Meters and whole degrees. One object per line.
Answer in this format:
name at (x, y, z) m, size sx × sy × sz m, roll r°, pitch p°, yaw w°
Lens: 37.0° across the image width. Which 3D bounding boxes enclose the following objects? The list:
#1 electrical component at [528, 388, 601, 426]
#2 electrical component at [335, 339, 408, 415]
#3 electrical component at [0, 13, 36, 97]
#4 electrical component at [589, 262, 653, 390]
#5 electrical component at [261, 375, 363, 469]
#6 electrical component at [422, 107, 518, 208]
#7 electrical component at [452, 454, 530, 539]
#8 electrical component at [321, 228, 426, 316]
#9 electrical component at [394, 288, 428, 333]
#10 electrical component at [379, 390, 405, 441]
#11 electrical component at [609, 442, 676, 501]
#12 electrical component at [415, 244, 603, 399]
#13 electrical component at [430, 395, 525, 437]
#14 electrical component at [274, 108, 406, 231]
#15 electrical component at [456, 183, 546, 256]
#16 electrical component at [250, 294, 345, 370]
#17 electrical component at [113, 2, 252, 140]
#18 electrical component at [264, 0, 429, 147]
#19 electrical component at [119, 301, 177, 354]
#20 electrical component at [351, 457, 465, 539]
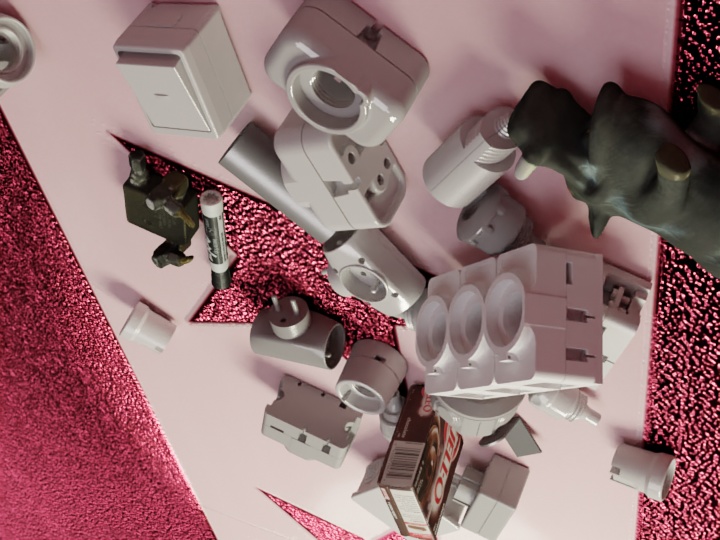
electrical component at (0.172, 0.110, 0.892) m, size 0.061 × 0.035 × 0.035 m, roll 31°, pitch 145°, yaw -7°
electrical component at (0.009, 0.098, 0.977) m, size 0.055 × 0.047 × 0.055 m, roll 19°, pitch 143°, yaw 15°
electrical component at (-0.294, -0.171, 0.843) m, size 0.057 × 0.058 × 0.078 m, roll 4°, pitch 138°, yaw 35°
electrical component at (0.168, 0.039, 0.792) m, size 0.056 × 0.050 × 0.089 m, roll 24°, pitch 145°, yaw 6°
electrical component at (-0.049, 0.155, 1.085) m, size 0.089 × 0.050 × 0.055 m, roll 24°, pitch 144°, yaw 7°
electrical component at (0.080, -0.079, 0.713) m, size 0.043 × 0.043 × 0.081 m, roll 35°, pitch 144°, yaw -9°
electrical component at (0.114, 0.215, 1.050) m, size 0.076 × 0.047 × 0.083 m, roll 24°, pitch 144°, yaw 7°
electrical component at (0.000, 0.000, 0.865) m, size 0.077 × 0.044 × 0.079 m, roll 45°, pitch 142°, yaw -22°
electrical component at (0.055, 0.035, 0.872) m, size 0.062 × 0.048 × 0.048 m, roll 10°, pitch 141°, yaw 36°
electrical component at (0.034, 0.135, 1.017) m, size 0.035 × 0.035 × 0.061 m, roll 13°, pitch 139°, yaw 21°
electrical component at (0.241, 0.171, 0.917) m, size 0.046 × 0.040 × 0.040 m, roll 16°, pitch 143°, yaw 28°
electrical component at (0.102, 0.041, 0.765) m, size 0.062 × 0.089 × 0.150 m, roll 8°, pitch 167°, yaw -24°
electrical component at (0.096, 0.094, 0.886) m, size 0.080 × 0.080 × 0.051 m, roll 21°, pitch 149°, yaw 11°
electrical component at (-0.017, -0.075, 0.774) m, size 0.059 × 0.053 × 0.095 m, roll -3°, pitch 134°, yaw 36°
electrical component at (0.103, -0.028, 0.761) m, size 0.062 × 0.048 × 0.048 m, roll 32°, pitch 145°, yaw -18°
electrical component at (-0.060, 0.050, 0.969) m, size 0.077 × 0.043 × 0.079 m, roll 10°, pitch 141°, yaw 23°
electrical component at (-0.125, -0.134, 0.769) m, size 0.062 × 0.061 × 0.096 m, roll 9°, pitch 140°, yaw 26°
electrical component at (-0.010, -0.128, 0.700) m, size 0.095 × 0.059 × 0.054 m, roll 35°, pitch 144°, yaw -9°
electrical component at (-0.214, 0.060, 1.091) m, size 0.046 × 0.040 × 0.040 m, roll 31°, pitch 145°, yaw -11°
electrical component at (0.054, 0.231, 1.110) m, size 0.100 × 0.048 × 0.100 m, roll 38°, pitch 143°, yaw -13°
